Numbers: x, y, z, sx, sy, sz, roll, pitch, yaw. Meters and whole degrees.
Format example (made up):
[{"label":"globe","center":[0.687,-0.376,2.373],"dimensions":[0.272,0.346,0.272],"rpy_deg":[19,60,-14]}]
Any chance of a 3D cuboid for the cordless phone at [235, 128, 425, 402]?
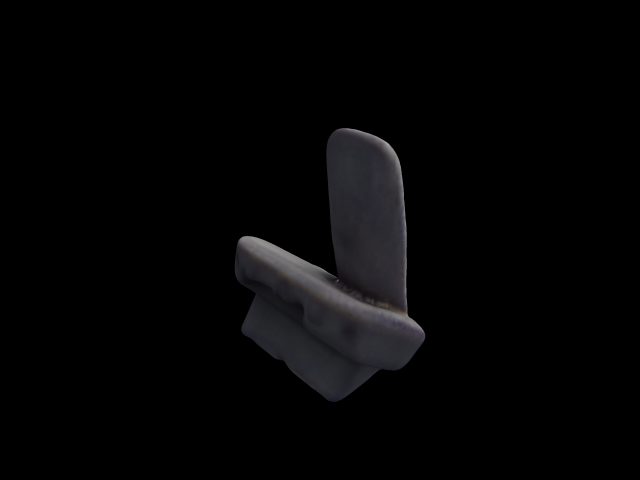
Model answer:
[{"label":"cordless phone","center":[0.004,0.001,0.400],"dimensions":[0.147,0.185,0.094],"rpy_deg":[24,39,35]}]
